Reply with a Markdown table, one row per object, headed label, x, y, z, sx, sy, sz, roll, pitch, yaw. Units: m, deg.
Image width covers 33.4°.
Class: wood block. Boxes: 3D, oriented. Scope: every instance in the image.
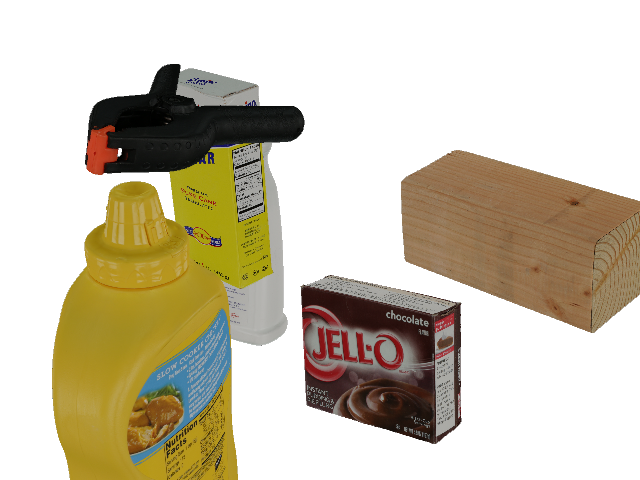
| label | x | y | z | sx | sy | sz | roll | pitch | yaw |
| --- | --- | --- | --- | --- | --- | --- | --- | --- | --- |
| wood block | 0.180 | -0.006 | 0.964 | 0.206 | 0.090 | 0.090 | 22 | 38 | 40 |

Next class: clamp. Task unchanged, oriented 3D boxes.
| label | x | y | z | sx | sy | sz | roll | pitch | yaw |
| --- | --- | --- | --- | --- | --- | --- | --- | --- | --- |
| clamp | -0.104 | -0.083 | 0.713 | 0.120 | 0.039 | 0.171 | 21 | 24 | 31 |

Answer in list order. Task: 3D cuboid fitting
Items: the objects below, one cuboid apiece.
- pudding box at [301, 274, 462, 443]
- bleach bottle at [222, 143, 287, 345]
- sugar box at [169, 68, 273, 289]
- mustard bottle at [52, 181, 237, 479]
| label | x | y | z | sx | sy | sz | roll | pitch | yaw |
| --- | --- | --- | --- | --- | --- | --- | --- | --- | --- |
| pudding box | 0.040 | 0.077 | 0.720 | 0.114 | 0.090 | 0.039 | 9 | 20 | 36 |
| bleach bottle | -0.081 | -0.022 | 1.120 | 0.103 | 0.251 | 0.068 | 14 | 24 | 25 |
| sugar box | -0.091 | -0.054 | 0.929 | 0.048 | 0.176 | 0.093 | -27 | 33 | -37 |
| mustard bottle | -0.073 | 0.065 | 0.453 | 0.058 | 0.192 | 0.096 | 14 | 31 | 23 |
